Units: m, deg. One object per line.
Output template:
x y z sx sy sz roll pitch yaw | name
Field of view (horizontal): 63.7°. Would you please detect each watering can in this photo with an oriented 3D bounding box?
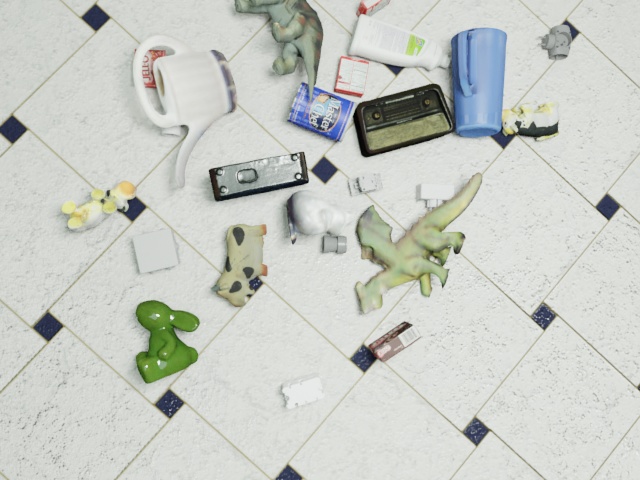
-0.292 -0.307 1.185 0.226 0.103 0.347 -19 94 -25 | watering can

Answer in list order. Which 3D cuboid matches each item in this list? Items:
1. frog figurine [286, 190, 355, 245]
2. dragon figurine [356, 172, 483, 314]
0.004 -0.061 1.203 0.159 0.139 0.121 -9 105 -4 | frog figurine
0.205 -0.006 1.230 0.243 0.122 0.410 22 90 5 | dragon figurine
